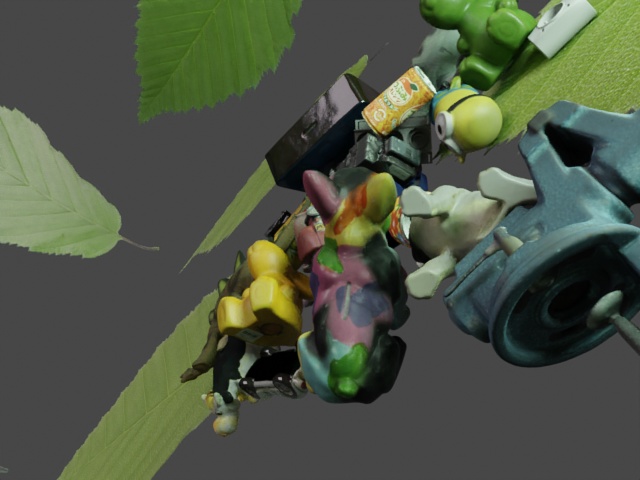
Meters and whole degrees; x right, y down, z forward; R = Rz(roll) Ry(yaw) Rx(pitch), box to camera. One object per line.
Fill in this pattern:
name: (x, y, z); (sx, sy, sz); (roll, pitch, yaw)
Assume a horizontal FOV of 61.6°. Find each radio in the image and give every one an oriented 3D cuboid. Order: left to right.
radio: (0.022, -0.180, 0.971); (0.229, 0.131, 0.073); (-38, 59, 31)

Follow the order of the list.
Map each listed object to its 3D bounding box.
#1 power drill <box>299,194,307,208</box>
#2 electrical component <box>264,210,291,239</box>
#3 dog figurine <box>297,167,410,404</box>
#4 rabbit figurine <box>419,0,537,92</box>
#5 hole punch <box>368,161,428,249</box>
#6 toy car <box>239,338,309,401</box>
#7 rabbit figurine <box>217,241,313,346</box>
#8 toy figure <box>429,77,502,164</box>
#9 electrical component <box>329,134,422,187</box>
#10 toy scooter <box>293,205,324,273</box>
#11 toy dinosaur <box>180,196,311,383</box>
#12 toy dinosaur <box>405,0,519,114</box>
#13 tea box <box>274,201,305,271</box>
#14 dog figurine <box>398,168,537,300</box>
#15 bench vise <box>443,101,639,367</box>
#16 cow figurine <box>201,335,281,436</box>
power drill: (0.003, -0.134, 1.252); (0.232, 0.086, 0.207); (-49, 12, 7)
electrical component: (-0.091, -0.003, 1.243); (0.119, 0.075, 0.048); (-50, 12, -10)
dog figurine: (0.031, 0.034, 0.541); (0.109, 0.218, 0.191); (4, 41, 16)
rabbit figurine: (0.240, -0.340, 0.816); (0.159, 0.170, 0.121); (-46, -12, -30)
hole punch: (0.102, -0.040, 0.788); (0.142, 0.092, 0.116); (-35, 57, 45)
toy car: (-0.053, 0.188, 0.762); (0.202, 0.056, 0.073); (-27, 24, 55)
rabbit figurine: (-0.071, 0.077, 0.867); (0.122, 0.162, 0.173); (-44, 40, 33)
toy figure: (0.207, -0.185, 0.783); (0.089, 0.082, 0.180); (-45, 15, 26)
electrical component: (0.094, -0.103, 0.849); (0.134, 0.115, 0.058); (-36, 39, 45)
toy scooter: (-0.002, -0.002, 0.819); (0.075, 0.135, 0.183); (-12, -16, -5)
toy dinosaur: (-0.134, 0.099, 1.014); (0.471, 0.105, 0.199); (-50, 28, 18)
toy dinosaur: (0.227, -0.331, 0.994); (0.404, 0.131, 0.192); (-57, 1, 5)
tea box: (-0.021, -0.030, 1.114); (0.169, 0.068, 0.098); (-47, 18, 17)
dog figurine: (0.166, -0.013, 0.537); (0.190, 0.173, 0.121); (-24, -60, -70)
bench vise: (0.192, 0.020, 0.331); (0.223, 0.128, 0.241); (-39, 39, 13)
cow figurine: (-0.140, 0.220, 0.860); (0.068, 0.098, 0.167); (-25, 31, 47)
